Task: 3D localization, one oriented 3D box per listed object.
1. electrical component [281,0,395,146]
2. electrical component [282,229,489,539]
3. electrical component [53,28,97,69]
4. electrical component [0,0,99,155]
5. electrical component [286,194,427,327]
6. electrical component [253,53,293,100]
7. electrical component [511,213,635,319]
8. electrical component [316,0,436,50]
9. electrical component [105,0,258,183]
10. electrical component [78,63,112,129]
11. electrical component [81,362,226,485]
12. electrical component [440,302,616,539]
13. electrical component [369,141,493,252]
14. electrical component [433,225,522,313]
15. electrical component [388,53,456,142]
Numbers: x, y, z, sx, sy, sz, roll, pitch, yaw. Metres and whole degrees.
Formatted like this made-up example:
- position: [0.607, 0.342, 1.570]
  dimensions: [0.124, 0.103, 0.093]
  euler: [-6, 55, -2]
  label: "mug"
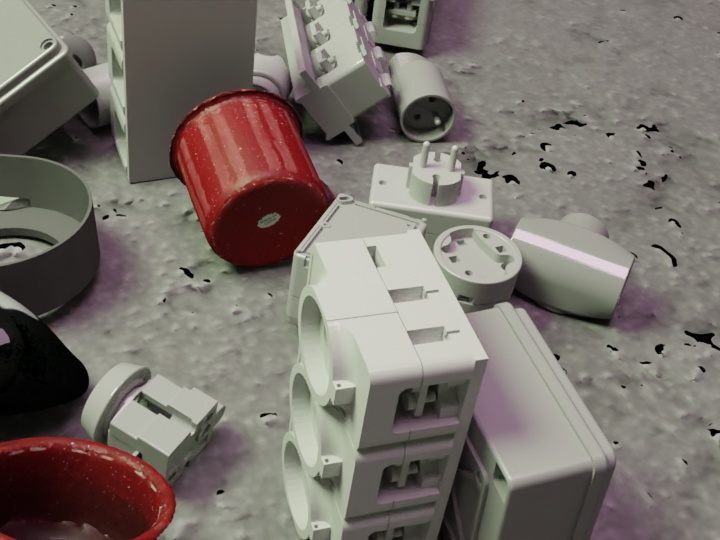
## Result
- position: [-0.019, -0.165, 0.836]
  dimensions: [0.063, 0.078, 0.121]
  euler: [-29, 40, 15]
  label: "electrical component"
- position: [0.003, 0.068, 0.520]
  dimensions: [0.062, 0.150, 0.089]
  euler: [-7, 43, -18]
  label: "electrical component"
- position: [-0.237, -0.168, 0.834]
  dimensions: [0.048, 0.048, 0.062]
  euler: [-19, 40, -28]
  label: "electrical component"
- position: [-0.257, -0.132, 0.750]
  dimensions: [0.109, 0.056, 0.108]
  euler: [-39, 54, -6]
  label: "electrical component"
- position: [0.000, 0.000, 0.671]
  dimensions: [0.062, 0.061, 0.096]
  euler: [17, 34, 11]
  label: "electrical component"
- position: [-0.077, -0.134, 0.821]
  dimensions: [0.043, 0.043, 0.062]
  euler: [11, 42, 3]
  label: "electrical component"
- position: [0.142, -0.011, 0.714]
  dimensions: [0.077, 0.044, 0.079]
  euler: [21, 43, 14]
  label: "electrical component"
- position: [0.021, -0.272, 0.981]
  dimensions: [0.105, 0.060, 0.186]
  euler: [10, 41, 3]
  label: "electrical component"
- position: [-0.125, -0.143, 0.742]
  dimensions: [0.089, 0.150, 0.061]
  euler: [-10, 45, -20]
  label: "electrical component"
- position: [-0.172, -0.139, 0.811]
  dimensions: [0.081, 0.043, 0.043]
  euler: [-25, 51, -33]
  label: "electrical component"
- position: [-0.113, 0.080, 0.569]
  dimensions: [0.055, 0.048, 0.066]
  euler: [29, 45, 12]
  label: "electrical component"
- position: [0.069, 0.092, 0.536]
  dimensions: [0.056, 0.108, 0.108]
  euler: [-10, 44, -16]
  label: "electrical component"
- position: [0.049, -0.054, 0.724]
  dimensions: [0.083, 0.075, 0.047]
  euler: [8, 41, 0]
  label: "electrical component"
- position: [0.071, 0.007, 0.679]
  dimensions: [0.055, 0.047, 0.055]
  euler: [5, 41, -4]
  label: "electrical component"
- position: [0.047, -0.142, 0.849]
  dimensions: [0.043, 0.043, 0.081]
  euler: [-1, 42, -10]
  label: "electrical component"
